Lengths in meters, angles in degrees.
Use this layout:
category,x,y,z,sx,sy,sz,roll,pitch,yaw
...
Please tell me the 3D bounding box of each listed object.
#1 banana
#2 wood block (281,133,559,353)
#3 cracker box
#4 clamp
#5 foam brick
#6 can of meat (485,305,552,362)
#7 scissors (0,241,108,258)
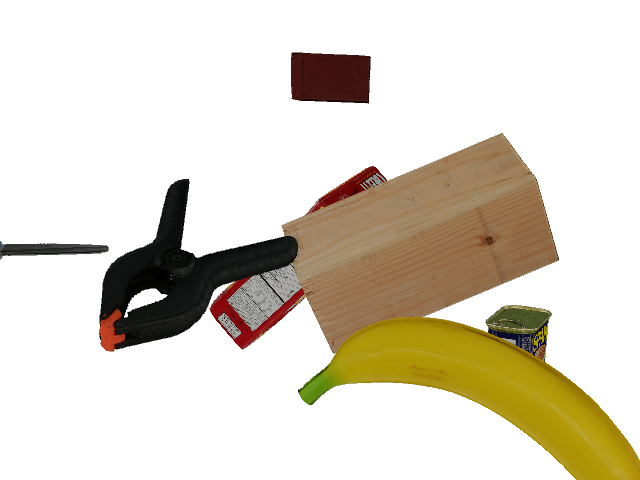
category,x,y,z,sx,sy,sz,roll,pitch,yaw
banana,0.091,0.086,0.572,0.198,0.070,0.037,19,10,12
wood block,0.083,0.002,0.907,0.206,0.091,0.090,-22,33,2
cracker box,-0.016,0.017,1.260,0.214,0.072,0.164,-43,-3,30
clamp,-0.113,0.016,0.808,0.120,0.039,0.171,31,46,28
foam brick,0.010,-0.176,1.155,0.078,0.051,0.053,0,11,-14
can of meat,0.218,0.125,1.182,0.058,0.084,0.102,7,12,23
scissors,-0.285,0.015,0.872,0.202,0.016,0.096,5,23,5
